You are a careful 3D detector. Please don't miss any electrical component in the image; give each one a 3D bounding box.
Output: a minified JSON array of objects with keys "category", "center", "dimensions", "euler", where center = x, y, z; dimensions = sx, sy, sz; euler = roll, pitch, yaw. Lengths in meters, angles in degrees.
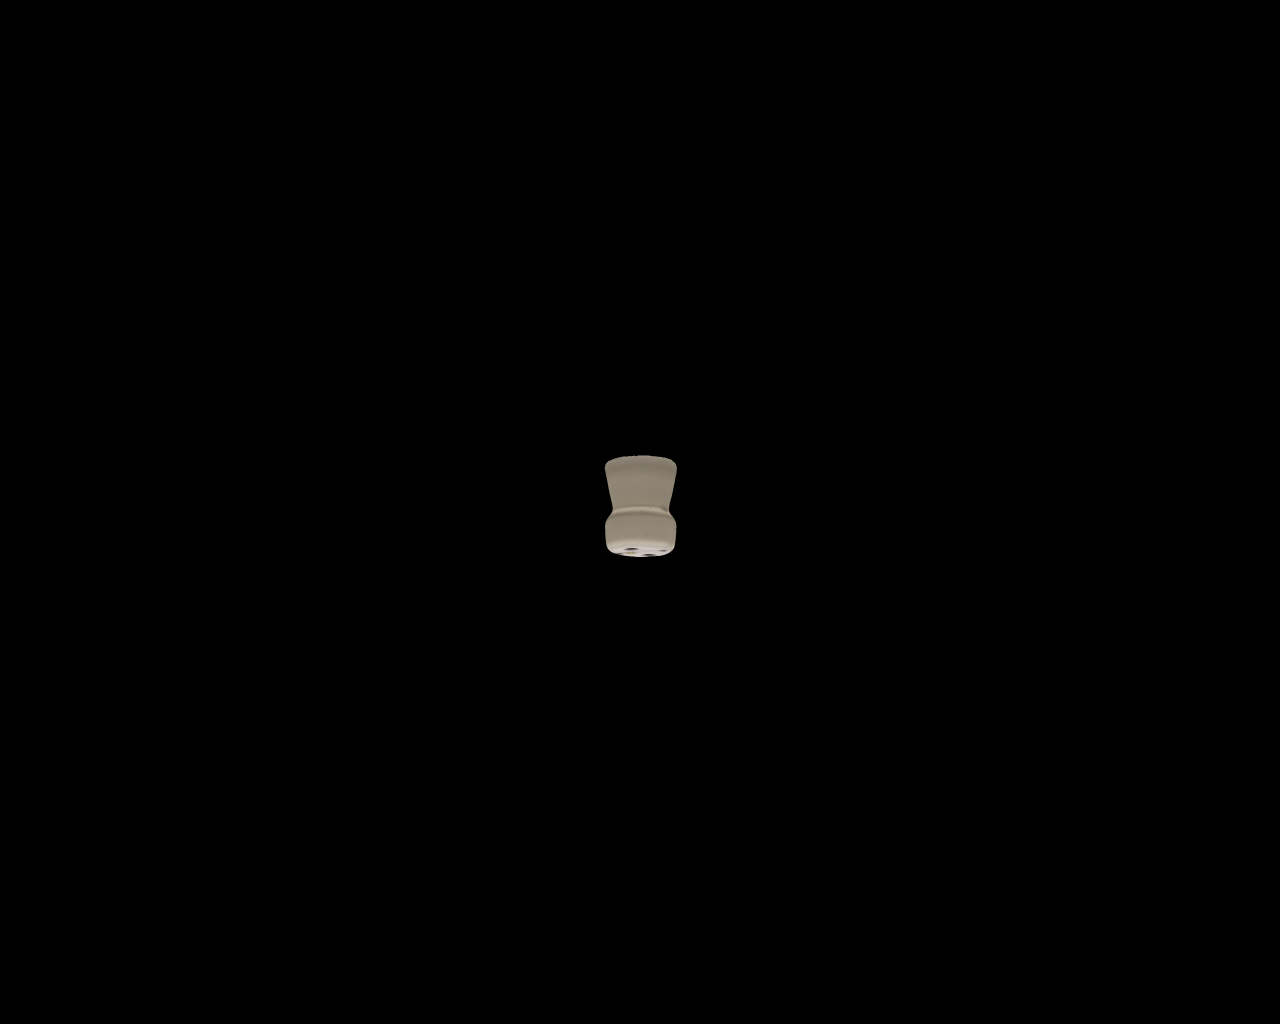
[{"category":"electrical component","center":[0.001,-0.003,0.650],"dimensions":[0.045,0.055,0.045],"euler":[0,-12,0]}]
